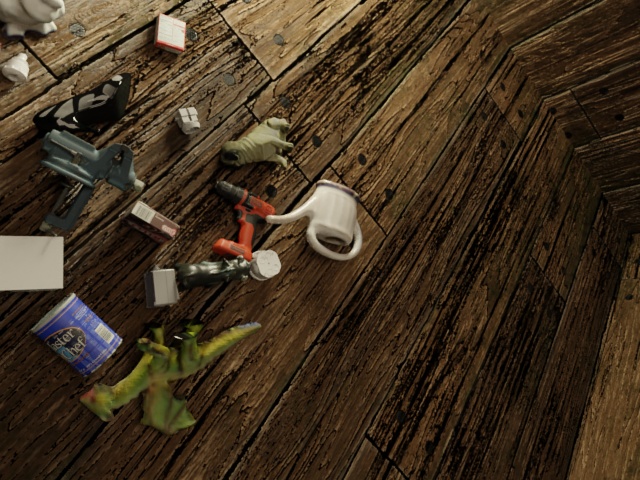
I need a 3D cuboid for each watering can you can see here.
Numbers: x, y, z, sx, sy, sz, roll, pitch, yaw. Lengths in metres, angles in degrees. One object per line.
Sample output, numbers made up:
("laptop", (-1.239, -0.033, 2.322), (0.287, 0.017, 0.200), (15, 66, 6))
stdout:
("watering can", (0.005, -0.075, 1.483), (0.344, 0.103, 0.228), (27, 63, -35))

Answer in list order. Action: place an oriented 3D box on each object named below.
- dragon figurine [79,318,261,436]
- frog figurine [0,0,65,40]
("dragon figurine", (-0.319, 0.314, 1.170), (0.410, 0.122, 0.242), (4, 93, -34))
("frog figurine", (-0.622, -0.511, 1.106), (0.138, 0.158, 0.124), (-3, 80, -37))
